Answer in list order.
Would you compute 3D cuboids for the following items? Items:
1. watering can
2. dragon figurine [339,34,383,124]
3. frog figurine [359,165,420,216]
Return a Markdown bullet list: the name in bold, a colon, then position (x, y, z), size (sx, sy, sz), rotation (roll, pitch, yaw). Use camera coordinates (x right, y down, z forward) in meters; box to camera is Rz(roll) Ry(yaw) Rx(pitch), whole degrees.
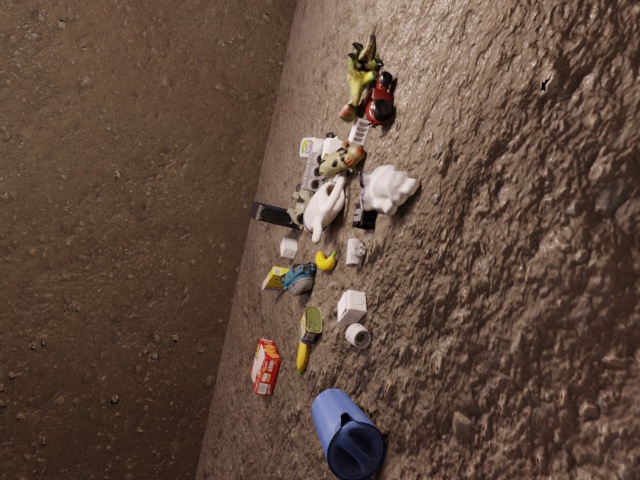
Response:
- **watering can**: position (0.005, -0.089, 1.765), size (0.104, 0.355, 0.220), rotation (29, -36, -7)
- **dragon figurine**: position (0.128, -0.538, 1.783), size (0.122, 0.237, 0.420), rotation (20, 41, -1)
- **frog figurine**: position (0.187, -0.131, 1.307), size (0.158, 0.140, 0.121), rotation (-10, -37, 34)
